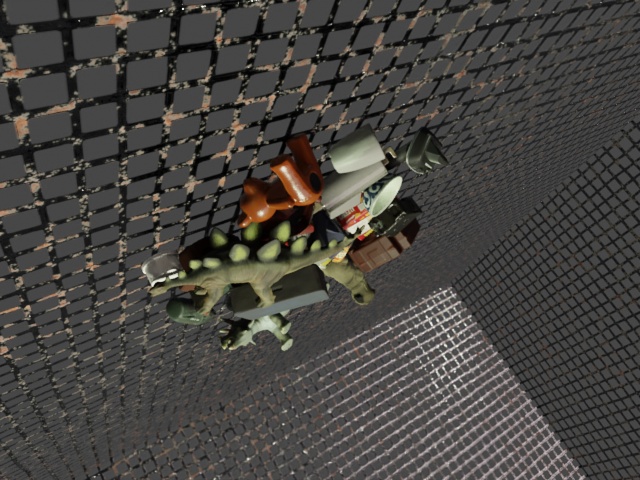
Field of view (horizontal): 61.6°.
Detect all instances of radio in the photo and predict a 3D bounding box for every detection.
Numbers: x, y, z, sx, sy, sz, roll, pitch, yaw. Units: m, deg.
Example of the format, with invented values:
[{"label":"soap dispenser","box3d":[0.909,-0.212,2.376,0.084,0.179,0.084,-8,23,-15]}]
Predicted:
[{"label":"radio","box3d":[-0.096,0.133,1.335,0.230,0.073,0.131,-15,163,8]}]

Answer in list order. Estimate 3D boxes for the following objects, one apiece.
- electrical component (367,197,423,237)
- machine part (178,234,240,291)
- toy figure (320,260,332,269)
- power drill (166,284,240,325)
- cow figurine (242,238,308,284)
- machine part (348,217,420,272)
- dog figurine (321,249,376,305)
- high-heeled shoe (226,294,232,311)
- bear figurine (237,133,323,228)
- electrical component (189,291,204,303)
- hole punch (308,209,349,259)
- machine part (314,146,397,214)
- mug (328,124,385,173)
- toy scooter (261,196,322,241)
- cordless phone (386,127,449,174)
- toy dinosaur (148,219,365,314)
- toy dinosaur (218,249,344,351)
[{"label":"electrical component","box3d":[0.213,-0.062,1.475,0.115,0.058,0.134,-43,160,33]},{"label":"machine part","box3d":[-0.257,0.055,1.245,0.179,0.056,0.179,-29,160,-12]},{"label":"toy figure","box3d":[0.011,0.025,1.566,0.089,0.082,0.180,-26,158,-16]},{"label":"power drill","box3d":[-0.287,0.154,1.436,0.207,0.086,0.232,-30,163,16]},{"label":"cow figurine","box3d":[-0.118,0.054,1.356,0.195,0.127,0.085,-25,164,-13]},{"label":"machine part","box3d":[0.195,-0.004,1.649,0.201,0.087,0.201,-31,-170,35]},{"label":"dog figurine","box3d":[0.095,0.132,1.802,0.172,0.191,0.121,-7,149,-49]},{"label":"high-heeled shoe","box3d":[-0.162,0.157,1.629,0.249,0.086,0.145,-11,156,-38]},{"label":"bear figurine","box3d":[-0.094,-0.107,1.044,0.196,0.131,0.120,-10,-147,34]},{"label":"electrical component","box3d":[-0.286,0.128,1.323,0.063,0.094,0.021,-29,159,-6]},{"label":"hole punch","box3d":[-0.003,-0.004,1.405,0.092,0.116,0.142,-25,163,-39]},{"label":"machine part","box3d":[0.068,-0.138,1.242,0.243,0.079,0.079,-34,162,7]},{"label":"mug","box3d":[0.076,-0.186,1.145,0.107,0.081,0.109,-23,168,7]},{"label":"toy scooter","box3d":[-0.069,-0.059,1.196,0.184,0.075,0.135,11,132,-41]},{"label":"cordless phone","box3d":[0.220,-0.199,1.363,0.184,0.089,0.146,-27,165,20]},{"label":"toy dinosaur","box3d":[-0.128,0.050,1.155,0.471,0.105,0.198,-11,138,-21]},{"label":"toy dinosaur","box3d":[-0.111,0.155,1.487,0.405,0.192,0.131,-52,153,-15]}]
